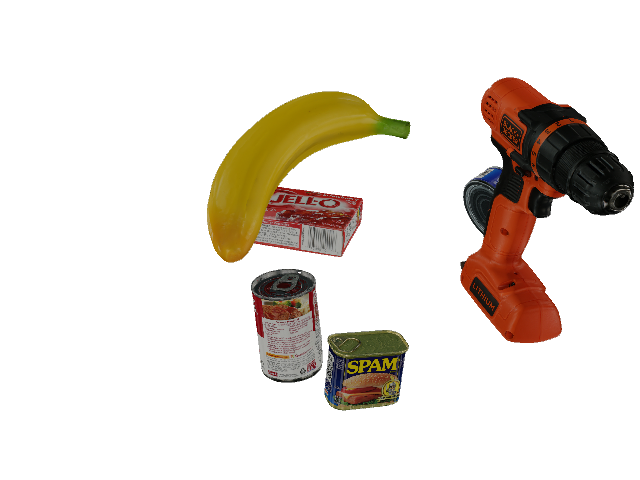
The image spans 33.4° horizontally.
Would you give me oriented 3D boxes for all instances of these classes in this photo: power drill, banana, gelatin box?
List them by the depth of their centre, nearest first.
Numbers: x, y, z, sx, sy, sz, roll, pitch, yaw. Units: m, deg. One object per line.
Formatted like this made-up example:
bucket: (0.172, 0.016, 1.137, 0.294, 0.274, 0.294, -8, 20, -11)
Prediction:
banana: (-0.019, -0.053, 0.674, 0.070, 0.037, 0.197, 25, 42, 26)
power drill: (0.173, -0.015, 0.842, 0.057, 0.188, 0.184, -3, 31, -18)
gelatin box: (-0.014, -0.019, 0.947, 0.089, 0.030, 0.073, 9, 26, 13)

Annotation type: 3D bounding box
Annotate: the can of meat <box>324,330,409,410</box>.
can of meat: (0.057, 0.167, 1.373, 0.102, 0.084, 0.057, -2, 25, -18)

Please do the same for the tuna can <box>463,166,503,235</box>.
tuna can: (0.203, -0.039, 1.218, 0.033, 0.086, 0.086, -32, 14, -24)

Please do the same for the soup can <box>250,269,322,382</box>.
soup can: (-0.034, 0.090, 1.127, 0.068, 0.102, 0.068, -4, 24, 2)
